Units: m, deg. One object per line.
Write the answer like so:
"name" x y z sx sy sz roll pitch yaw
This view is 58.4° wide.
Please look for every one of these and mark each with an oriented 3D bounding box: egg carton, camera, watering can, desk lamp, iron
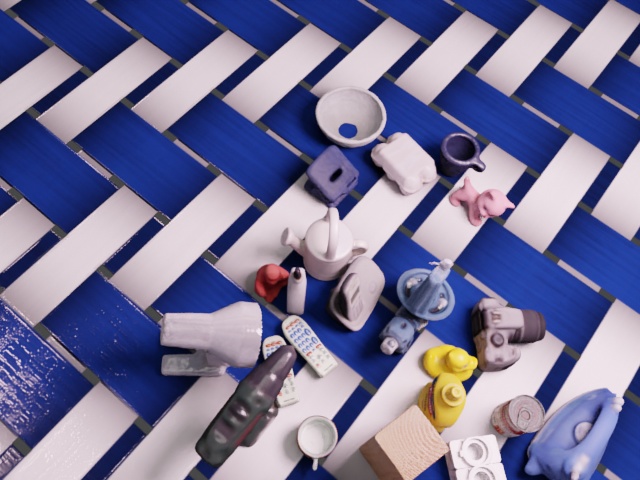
"egg carton" 0.196 -0.179 1.336 0.107 0.069 0.150 -37 73 -18
"camera" 0.390 0.189 1.166 0.137 0.101 0.143 1 65 -4
"watering can" 0.011 0.006 1.169 0.173 0.194 0.101 -17 68 -11
"desk lamp" -0.205 0.187 1.060 0.203 0.213 0.118 0 65 -4
"iron" 0.504 0.362 1.073 0.118 0.141 0.259 40 69 14

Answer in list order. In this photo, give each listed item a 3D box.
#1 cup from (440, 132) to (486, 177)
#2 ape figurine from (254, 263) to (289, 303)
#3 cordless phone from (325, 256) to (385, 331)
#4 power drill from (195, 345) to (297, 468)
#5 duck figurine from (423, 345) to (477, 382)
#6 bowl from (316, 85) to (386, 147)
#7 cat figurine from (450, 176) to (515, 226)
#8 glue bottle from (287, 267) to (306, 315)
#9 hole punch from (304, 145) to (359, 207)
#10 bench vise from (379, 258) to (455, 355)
"cup" 0.327 -0.182 1.334 0.117 0.095 0.092 40 69 13
"ape figurine" -0.101 0.078 1.184 0.078 0.092 0.076 -13 67 -10
"cordless phone" 0.077 0.090 1.141 0.094 0.185 0.148 26 66 8
"power drill" -0.123 0.298 1.018 0.075 0.208 0.230 35 68 12
"duck figurine" 0.262 0.241 1.141 0.104 0.086 0.077 12 65 2
"bowl" 0.071 -0.282 1.371 0.167 0.075 0.167 2 65 -3
"cat figurine" 0.365 -0.092 1.283 0.067 0.118 0.127 -39 73 -19
"glue bottle" -0.046 0.090 1.138 0.037 0.173 0.078 3 65 -2
"hole punch" 0.030 -0.145 1.296 0.101 0.091 0.109 37 68 12
"bench vise" 0.200 0.132 1.112 0.121 0.220 0.207 18 66 5
